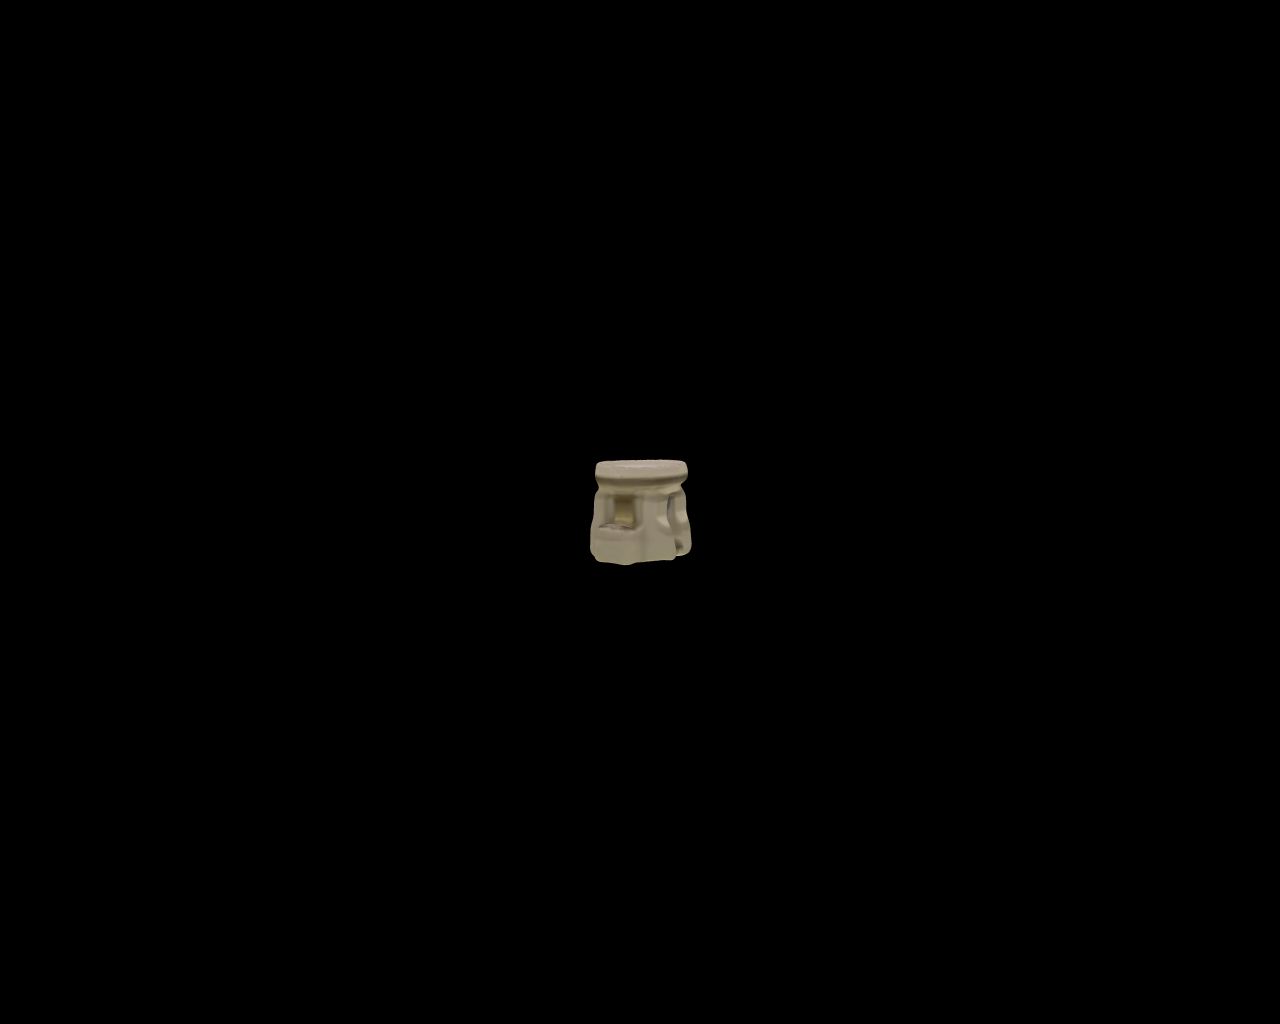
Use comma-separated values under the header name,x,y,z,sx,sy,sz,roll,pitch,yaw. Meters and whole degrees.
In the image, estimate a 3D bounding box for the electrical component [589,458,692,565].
name,x,y,z,sx,sy,sz,roll,pitch,yaw
electrical component,0.001,-0.003,0.650,0.058,0.057,0.078,4,8,28
